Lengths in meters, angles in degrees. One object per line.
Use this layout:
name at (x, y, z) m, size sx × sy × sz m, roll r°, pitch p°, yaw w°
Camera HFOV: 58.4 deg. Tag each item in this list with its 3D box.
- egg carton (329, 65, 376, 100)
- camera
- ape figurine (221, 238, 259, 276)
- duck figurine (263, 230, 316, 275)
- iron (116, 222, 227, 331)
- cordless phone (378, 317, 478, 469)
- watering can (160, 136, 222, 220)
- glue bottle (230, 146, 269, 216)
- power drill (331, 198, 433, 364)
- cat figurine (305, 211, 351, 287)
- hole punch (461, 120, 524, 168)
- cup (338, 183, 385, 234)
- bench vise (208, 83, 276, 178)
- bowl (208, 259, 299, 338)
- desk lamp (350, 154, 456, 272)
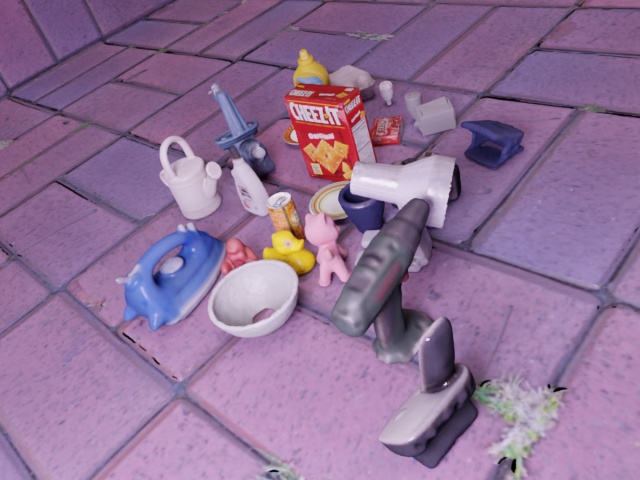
egg carton at (0.078, -0.427, 1.583) m, size 0.107 × 0.069 × 0.149 m, roll -33°, pitch 40°, yaw -16°
camera at (0.194, -0.102, 1.126) m, size 0.142 × 0.101 × 0.137 m, roll 3°, pitch 44°, yaw 25°
ape figurine at (-0.158, 0.036, 1.119) m, size 0.077 × 0.092 × 0.076 m, roll -1°, pitch 42°, yaw 22°
duck figurine at (-0.067, 0.018, 1.107) m, size 0.104 × 0.086 × 0.077 m, roll 2°, pitch 43°, yaw 25°
iron at (-0.285, 0.047, 1.120) m, size 0.118 × 0.142 × 0.259 m, roll 10°, pitch 47°, yaw 32°
cordless phone at (0.131, 0.191, 0.740) m, size 0.093 × 0.185 × 0.148 m, roll 21°, pitch 54°, yaw 39°
watering can at (-0.301, -0.152, 1.320) m, size 0.172 × 0.194 × 0.101 m, roll -10°, pitch 40°, yaw 12°
glue bottle at (-0.161, -0.132, 1.253) m, size 0.077 × 0.173 × 0.037 m, roll 19°, pitch 52°, yaw 38°
power drill at (0.110, 0.078, 0.863) m, size 0.075 × 0.209 × 0.230 m, roll 17°, pitch 51°, yaw 37°
cat figurine at (0.010, 0.004, 1.066) m, size 0.067 × 0.118 × 0.127 m, roll -17°, pitch 39°, yaw 4°
hole punch at (0.361, -0.220, 1.203) m, size 0.101 × 0.091 × 0.108 m, roll -34°, pitch 41°, yaw -17°
cup at (0.096, -0.068, 1.132) m, size 0.091 × 0.095 × 0.118 m, roll 14°, pitch 49°, yaw 35°
bench vise at (-0.185, -0.270, 1.388) m, size 0.206 × 0.220 × 0.122 m, roll 21°, pitch 54°, yaw 39°
bowl at (-0.108, 0.116, 1.018) m, size 0.167 × 0.075 × 0.167 m, roll -12°, pitch 39°, yaw 10°
desk lamp at (0.143, -0.048, 0.994) m, size 0.202 × 0.214 × 0.118 m, roll -1°, pitch 42°, yaw 22°
